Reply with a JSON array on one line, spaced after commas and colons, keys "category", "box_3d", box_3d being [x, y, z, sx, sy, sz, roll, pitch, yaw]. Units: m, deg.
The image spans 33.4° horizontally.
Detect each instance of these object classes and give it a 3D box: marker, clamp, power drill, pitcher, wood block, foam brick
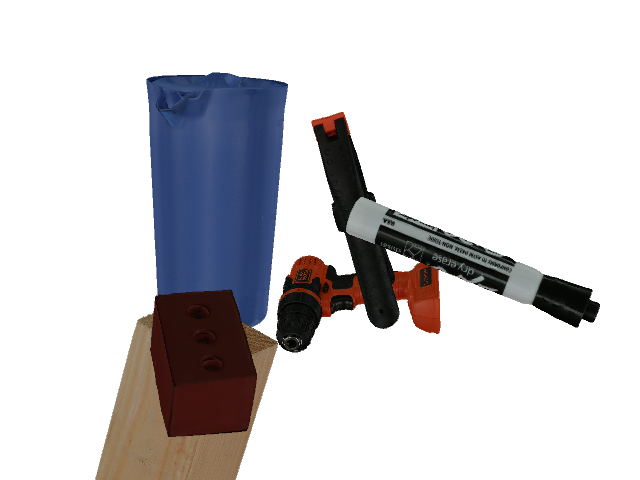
[{"category": "marker", "box_3d": [0.070, 0.010, 0.494, 0.121, 0.020, 0.020, 22, 5, 12]}, {"category": "clamp", "box_3d": [0.031, -0.014, 0.855, 0.039, 0.171, 0.120, -21, 21, 1]}, {"category": "power drill", "box_3d": [0.045, 0.072, 1.238, 0.188, 0.057, 0.184, 0, 27, 6]}, {"category": "pitcher", "box_3d": [-0.096, -0.041, 1.039, 0.149, 0.243, 0.145, -2, 15, -17]}, {"category": "wood block", "box_3d": [-0.121, 0.167, 0.909, 0.090, 0.206, 0.090, 26, 21, 23]}, {"category": "foam brick", "box_3d": [-0.076, 0.077, 0.676, 0.053, 0.051, 0.078, -3, 43, -19]}]
